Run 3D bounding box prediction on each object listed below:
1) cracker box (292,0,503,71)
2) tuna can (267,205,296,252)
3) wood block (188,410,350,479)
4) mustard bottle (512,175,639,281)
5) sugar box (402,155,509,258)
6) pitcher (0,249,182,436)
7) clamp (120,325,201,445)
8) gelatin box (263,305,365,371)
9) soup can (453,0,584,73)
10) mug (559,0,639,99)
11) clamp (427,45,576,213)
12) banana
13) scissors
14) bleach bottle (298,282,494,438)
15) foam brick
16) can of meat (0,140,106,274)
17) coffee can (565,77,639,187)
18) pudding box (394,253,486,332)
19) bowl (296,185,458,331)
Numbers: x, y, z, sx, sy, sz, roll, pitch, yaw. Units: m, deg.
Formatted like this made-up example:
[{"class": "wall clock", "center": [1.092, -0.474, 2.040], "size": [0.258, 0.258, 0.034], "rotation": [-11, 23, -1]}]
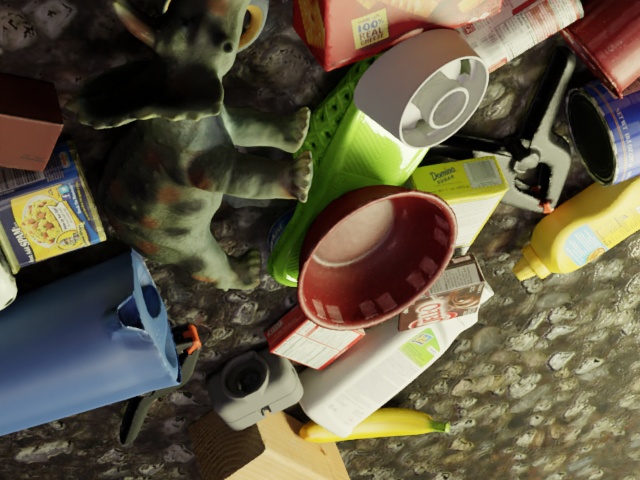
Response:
[{"class": "cracker box", "center": [0.063, -0.242, 0.775], "size": [0.164, 0.072, 0.214], "rotation": [-20, 144, -16]}, {"class": "tuna can", "center": [-0.007, 0.001, 1.061], "size": [0.086, 0.034, 0.086], "rotation": [-15, 141, -13]}, {"class": "wood block", "center": [-0.055, 0.271, 1.297], "size": [0.090, 0.091, 0.205], "rotation": [-36, 139, 13]}, {"class": "mustard bottle", "center": [0.295, -0.016, 1.176], "size": [0.192, 0.058, 0.096], "rotation": [-37, 145, 15]}, {"class": "sugar box", "center": [0.112, -0.016, 1.063], "size": [0.093, 0.048, 0.176], "rotation": [-9, 157, -18]}, {"class": "pitcher", "center": [-0.257, 0.110, 0.995], "size": [0.243, 0.145, 0.149], "rotation": [-19, 129, -1]}, {"class": "clamp", "center": [-0.189, 0.157, 1.140], "size": [0.171, 0.039, 0.120], "rotation": [-31, 142, 9]}, {"class": "gelatin box", "center": [-0.006, 0.103, 1.180], "size": [0.073, 0.030, 0.089], "rotation": [-42, 136, 22]}, {"class": "soup can", "center": [0.161, -0.191, 0.902], "size": [0.102, 0.068, 0.068], "rotation": [-31, 141, 9]}, {"class": "mug", "center": [0.274, -0.184, 0.957], "size": [0.081, 0.093, 0.117], "rotation": [-41, 153, 12]}, {"class": "clamp", "center": [0.187, -0.086, 1.060], "size": [0.164, 0.036, 0.210], "rotation": [-25, 142, 3]}, {"class": "banana", "center": [0.060, 0.230, 1.337], "size": [0.197, 0.037, 0.070], "rotation": [-1, 170, -19]}, {"class": "scissors", "center": [-0.028, -0.209, 0.827], "size": [0.202, 0.016, 0.096], "rotation": [-26, 141, 2]}, {"class": "bleach bottle", "center": [0.093, 0.126, 1.233], "size": [0.251, 0.068, 0.102], "rotation": [-37, 139, 12]}, {"class": "foam brick", "center": [-0.245, -0.092, 0.820], "size": [0.078, 0.051, 0.053], "rotation": [8, 132, -33]}, {"class": "can of meat", "center": [-0.233, -0.029, 0.894], "size": [0.084, 0.057, 0.102], "rotation": [-19, 141, -11]}, {"class": "coffee can", "center": [0.324, -0.123, 1.035], "size": [0.140, 0.103, 0.103], "rotation": [-21, 141, -5]}, {"class": "pudding box", "center": [0.122, 0.057, 1.120], "size": [0.090, 0.039, 0.113], "rotation": [-15, 158, -2]}, {"class": "bowl", "center": [0.041, 0.005, 0.957], "size": [0.162, 0.055, 0.162], "rotation": [-19, 137, -19]}]
